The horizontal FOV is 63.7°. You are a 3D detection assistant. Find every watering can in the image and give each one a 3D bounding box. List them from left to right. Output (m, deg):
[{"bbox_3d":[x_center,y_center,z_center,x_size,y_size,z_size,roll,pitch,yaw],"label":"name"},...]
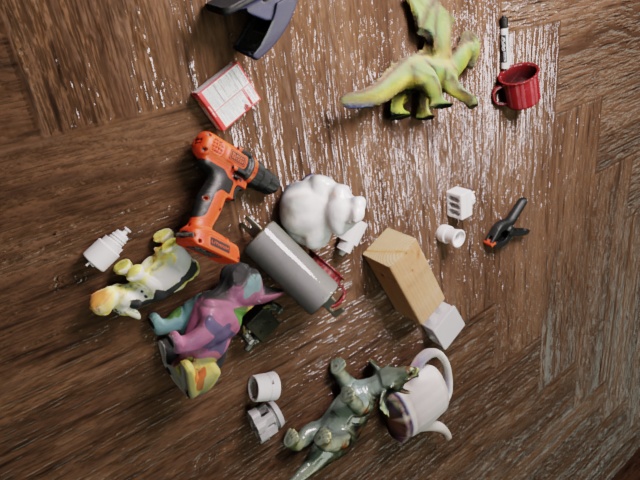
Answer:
[{"bbox_3d":[0.264,0.440,1.327,0.226,0.105,0.341,-25,118,-27],"label":"watering can"}]

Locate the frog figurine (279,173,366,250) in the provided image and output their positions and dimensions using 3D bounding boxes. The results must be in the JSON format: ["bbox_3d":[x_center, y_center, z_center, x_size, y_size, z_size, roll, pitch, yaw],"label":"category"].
[{"bbox_3d":[0.003,-0.047,0.927,0.122,0.161,0.136,6,103,-37],"label":"frog figurine"}]

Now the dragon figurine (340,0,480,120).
[{"bbox_3d":[0.198,-0.370,1.032,0.412,0.122,0.243,-6,92,-38],"label":"dragon figurine"}]
